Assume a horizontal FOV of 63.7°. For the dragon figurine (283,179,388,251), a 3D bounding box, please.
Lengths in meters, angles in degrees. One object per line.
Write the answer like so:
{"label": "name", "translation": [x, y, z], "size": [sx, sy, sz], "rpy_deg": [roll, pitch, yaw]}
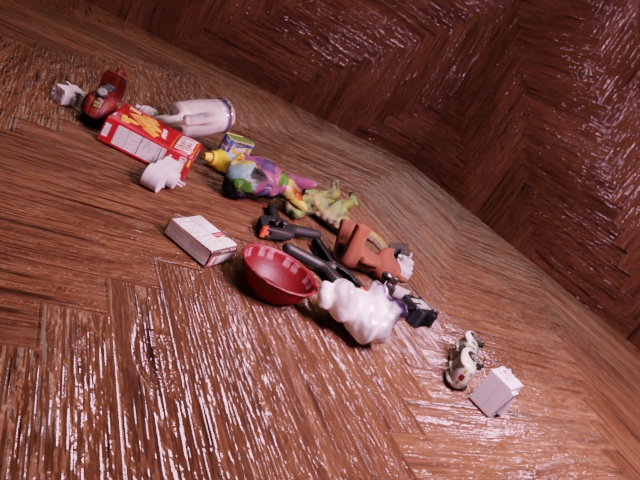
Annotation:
{"label": "dragon figurine", "translation": [0.004, -0.074, 1.479], "size": [0.243, 0.120, 0.417], "rpy_deg": [-4, 34, -33]}

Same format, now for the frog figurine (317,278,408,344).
{"label": "frog figurine", "translation": [0.065, 0.137, 0.984], "size": [0.159, 0.120, 0.140], "rpy_deg": [1, 45, -29]}

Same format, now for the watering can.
{"label": "watering can", "translation": [-0.336, -0.336, 1.427], "size": [0.226, 0.103, 0.350], "rpy_deg": [-14, 19, -29]}
